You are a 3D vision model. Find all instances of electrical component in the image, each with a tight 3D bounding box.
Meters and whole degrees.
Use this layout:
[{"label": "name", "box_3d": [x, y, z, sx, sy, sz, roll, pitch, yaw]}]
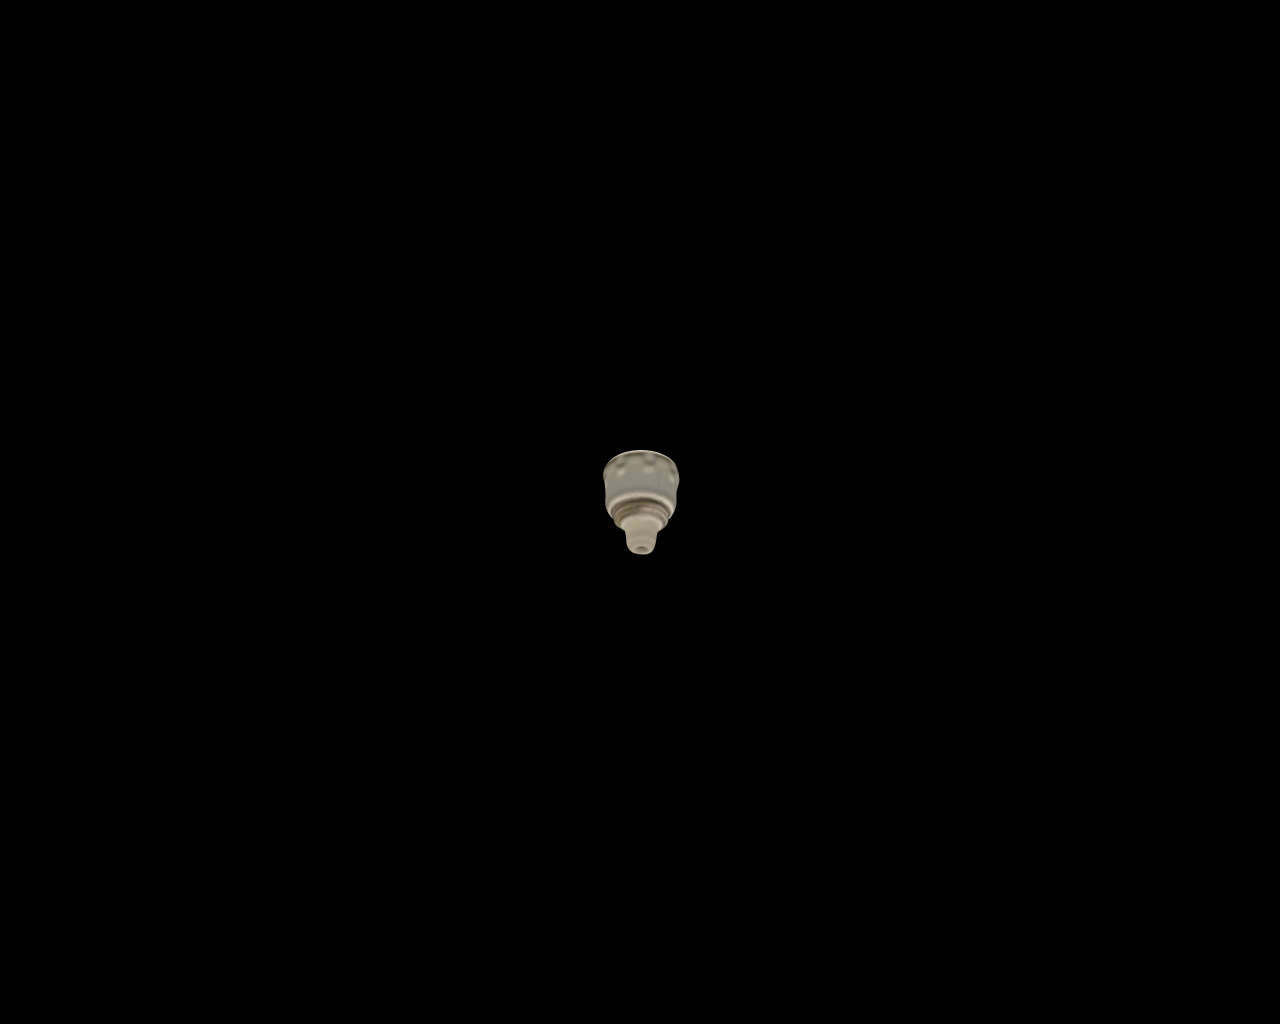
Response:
[{"label": "electrical component", "box_3d": [0.001, -0.003, 0.650, 0.048, 0.062, 0.048, 0, -32, 0]}]
